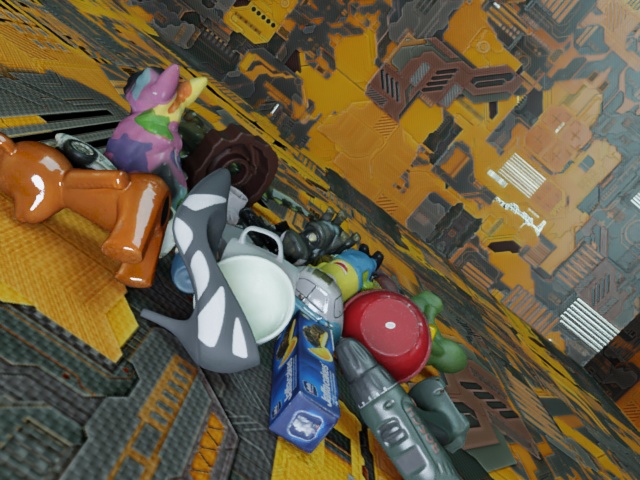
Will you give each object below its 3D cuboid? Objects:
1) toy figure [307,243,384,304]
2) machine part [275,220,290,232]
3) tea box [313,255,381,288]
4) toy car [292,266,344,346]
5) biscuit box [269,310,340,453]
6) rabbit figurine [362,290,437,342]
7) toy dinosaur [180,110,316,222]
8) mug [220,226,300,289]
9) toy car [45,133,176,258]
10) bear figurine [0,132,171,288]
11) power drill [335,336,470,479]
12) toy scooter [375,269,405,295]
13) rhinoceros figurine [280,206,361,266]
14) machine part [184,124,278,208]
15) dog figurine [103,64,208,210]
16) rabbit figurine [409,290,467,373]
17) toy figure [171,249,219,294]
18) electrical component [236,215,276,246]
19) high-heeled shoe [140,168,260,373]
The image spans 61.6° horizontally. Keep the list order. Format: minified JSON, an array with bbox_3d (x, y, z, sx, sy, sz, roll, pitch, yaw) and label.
[{"bbox_3d":[0.037,0.072,0.935,0.082,0.089,0.180,4,23,45],"label":"toy figure"},{"bbox_3d":[-0.047,0.002,1.111,0.139,0.039,0.084,34,-12,44],"label":"machine part"},{"bbox_3d":[0.057,0.100,1.071,0.169,0.068,0.098,32,16,-32],"label":"tea box"},{"bbox_3d":[-0.019,0.093,0.817,0.162,0.103,0.109,43,12,6],"label":"toy car"},{"bbox_3d":[-0.020,0.164,0.662,0.059,0.063,0.203,35,13,-13],"label":"biscuit box"},{"bbox_3d":[0.113,0.167,0.975,0.162,0.122,0.173,33,-3,12],"label":"rabbit figurine"},{"bbox_3d":[-0.196,-0.158,1.188,0.471,0.105,0.199,25,25,-18],"label":"toy dinosaur"},{"bbox_3d":[-0.081,0.040,0.747,0.107,0.109,0.081,19,8,0],"label":"mug"},{"bbox_3d":[-0.268,-0.054,0.686,0.201,0.073,0.056,38,17,-7],"label":"toy car"},{"bbox_3d":[-0.270,-0.037,0.588,0.196,0.120,0.132,12,63,-9],"label":"bear figurine"},{"bbox_3d":[0.125,0.232,0.743,0.232,0.086,0.207,58,13,26],"label":"power drill"},{"bbox_3d":[0.116,0.095,1.240,0.135,0.075,0.184,36,10,-19],"label":"toy scooter"},{"bbox_3d":[-0.002,-0.003,0.973,0.073,0.112,0.190,60,24,11],"label":"rhinoceros figurine"},{"bbox_3d":[-0.169,-0.134,1.026,0.179,0.179,0.056,25,18,-48],"label":"machine part"},{"bbox_3d":[-0.226,-0.137,0.766,0.192,0.219,0.108,42,17,16],"label":"dog figurine"},{"bbox_3d":[0.224,0.197,1.089,0.170,0.121,0.159,43,20,26],"label":"rabbit figurine"},{"bbox_3d":[-0.169,0.023,0.743,0.058,0.064,0.154,-5,22,-4],"label":"toy figure"},{"bbox_3d":[-0.134,-0.028,1.029,0.102,0.045,0.078,33,13,-26],"label":"electrical component"},{"bbox_3d":[-0.105,0.026,0.628,0.145,0.249,0.086,18,-27,2],"label":"high-heeled shoe"}]
